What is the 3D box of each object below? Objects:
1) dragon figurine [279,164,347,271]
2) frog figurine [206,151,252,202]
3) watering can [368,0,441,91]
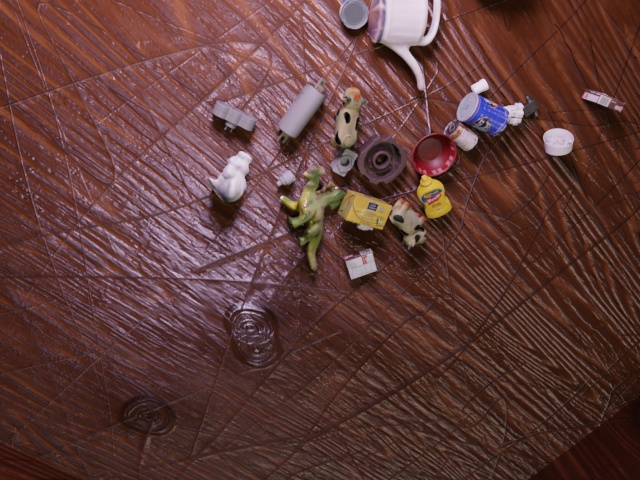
[{"bbox_3d":[0.005,-0.090,1.798,0.243,0.124,0.401,-28,128,-7],"label":"dragon figurine"},{"bbox_3d":[-0.274,-0.202,1.669,0.160,0.125,0.135,-37,151,-3],"label":"frog figurine"},{"bbox_3d":[0.254,-0.633,1.576,0.224,0.106,0.341,-2,115,-11],"label":"watering can"}]
